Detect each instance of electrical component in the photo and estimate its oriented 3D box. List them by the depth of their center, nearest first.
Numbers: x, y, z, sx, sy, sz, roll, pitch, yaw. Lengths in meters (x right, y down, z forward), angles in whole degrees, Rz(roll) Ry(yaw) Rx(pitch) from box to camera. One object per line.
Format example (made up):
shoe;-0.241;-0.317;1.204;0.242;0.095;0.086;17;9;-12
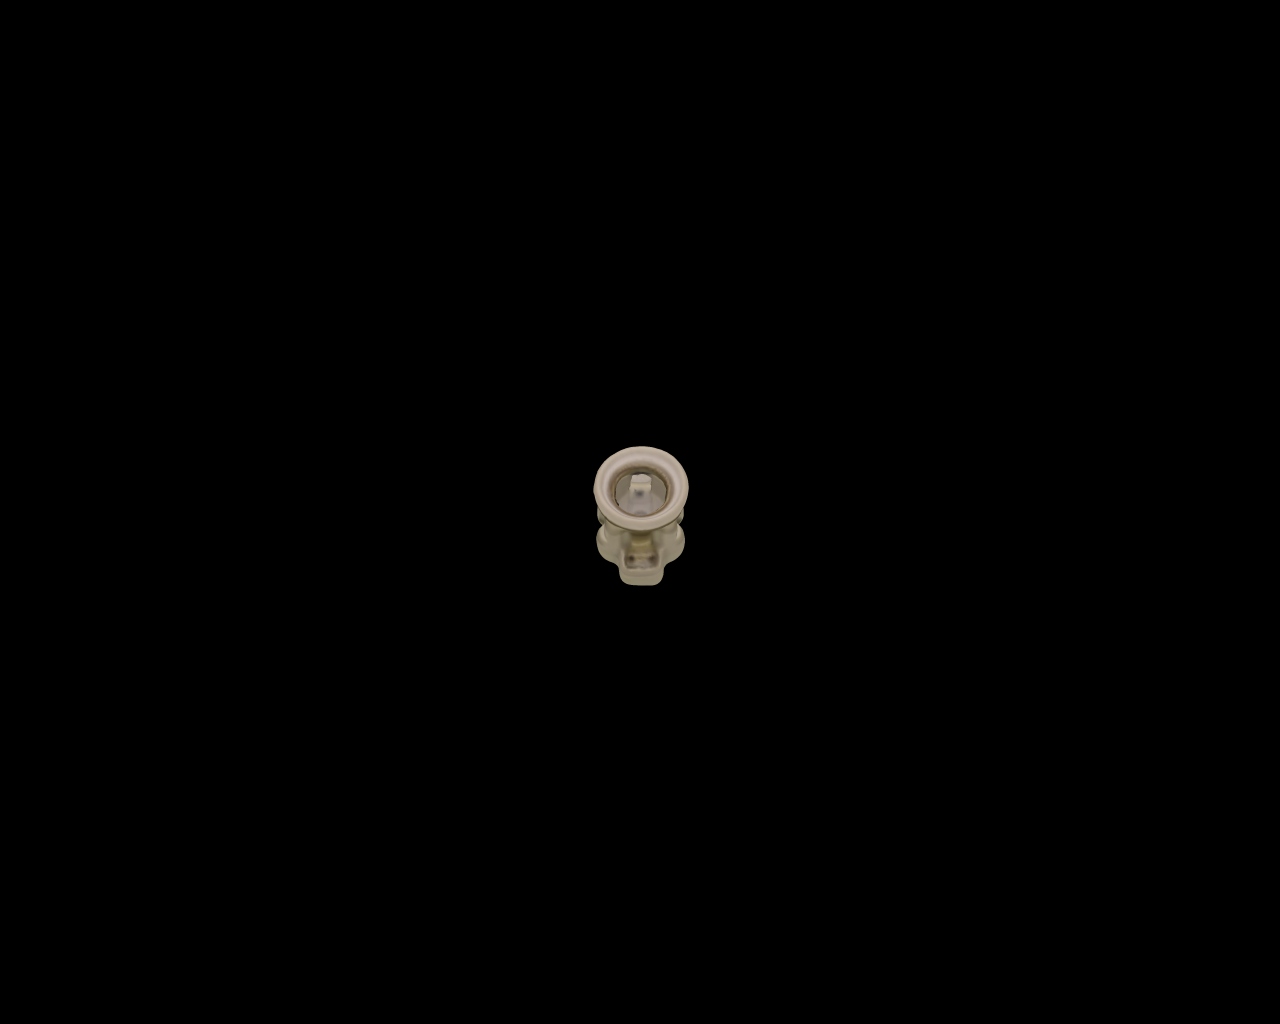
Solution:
electrical component;0.001;-0.003;0.650;0.058;0.078;0.056;0;-32;0
